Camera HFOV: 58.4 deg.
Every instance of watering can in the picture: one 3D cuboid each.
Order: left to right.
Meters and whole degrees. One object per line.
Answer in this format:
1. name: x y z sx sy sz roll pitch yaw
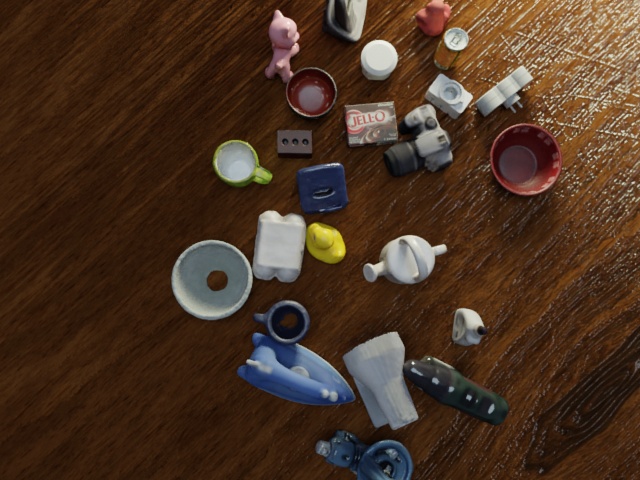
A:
1. watering can: 0.177 0.045 1.178 0.173 0.194 0.101 -40 88 -4

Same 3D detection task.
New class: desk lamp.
1. desk lamp: 0.130 0.285 1.148 0.118 0.213 0.203 -24 87 -3

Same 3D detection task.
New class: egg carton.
1. egg carton: -0.086 0.014 1.233 0.107 0.069 0.150 6 85 -1

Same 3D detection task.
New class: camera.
1. camera: 0.205 -0.206 1.245 0.137 0.100 0.143 -23 87 -3

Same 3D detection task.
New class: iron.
1. iron: -0.039 0.287 1.178 0.258 0.141 0.119 23 85 0

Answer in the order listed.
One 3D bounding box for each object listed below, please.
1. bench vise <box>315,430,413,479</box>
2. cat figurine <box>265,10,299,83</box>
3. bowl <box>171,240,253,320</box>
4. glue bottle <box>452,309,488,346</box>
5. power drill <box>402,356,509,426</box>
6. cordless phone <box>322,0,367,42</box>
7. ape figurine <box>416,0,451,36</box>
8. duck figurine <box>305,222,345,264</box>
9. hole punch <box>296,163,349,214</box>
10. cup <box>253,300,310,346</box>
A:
1. bench vise: 0.094 0.460 1.130 0.207 0.219 0.121 1 85 -2
2. cat figurine: -0.082 -0.423 1.243 0.067 0.117 0.128 9 85 -1
3. bowl: -0.225 0.085 1.220 0.167 0.074 0.167 0 86 -2
4. glue bottle: 0.314 0.184 1.182 0.037 0.173 0.078 11 85 -1
5. power drill: 0.254 0.293 1.154 0.229 0.208 0.076 25 85 0
6. cordless phone: 0.058 -0.523 1.222 0.094 0.185 0.148 7 85 -1
7. ape figurine: 0.255 -0.503 1.274 0.078 0.092 0.076 5 85 -1
8. duck figurine: 0.011 0.004 1.229 0.077 0.086 0.104 -43 88 -4
9. hole punch: 0.007 -0.109 1.235 0.108 0.091 0.101 -11 86 -3
10. cup: -0.081 0.171 1.208 0.117 0.095 0.092 8 85 -1
